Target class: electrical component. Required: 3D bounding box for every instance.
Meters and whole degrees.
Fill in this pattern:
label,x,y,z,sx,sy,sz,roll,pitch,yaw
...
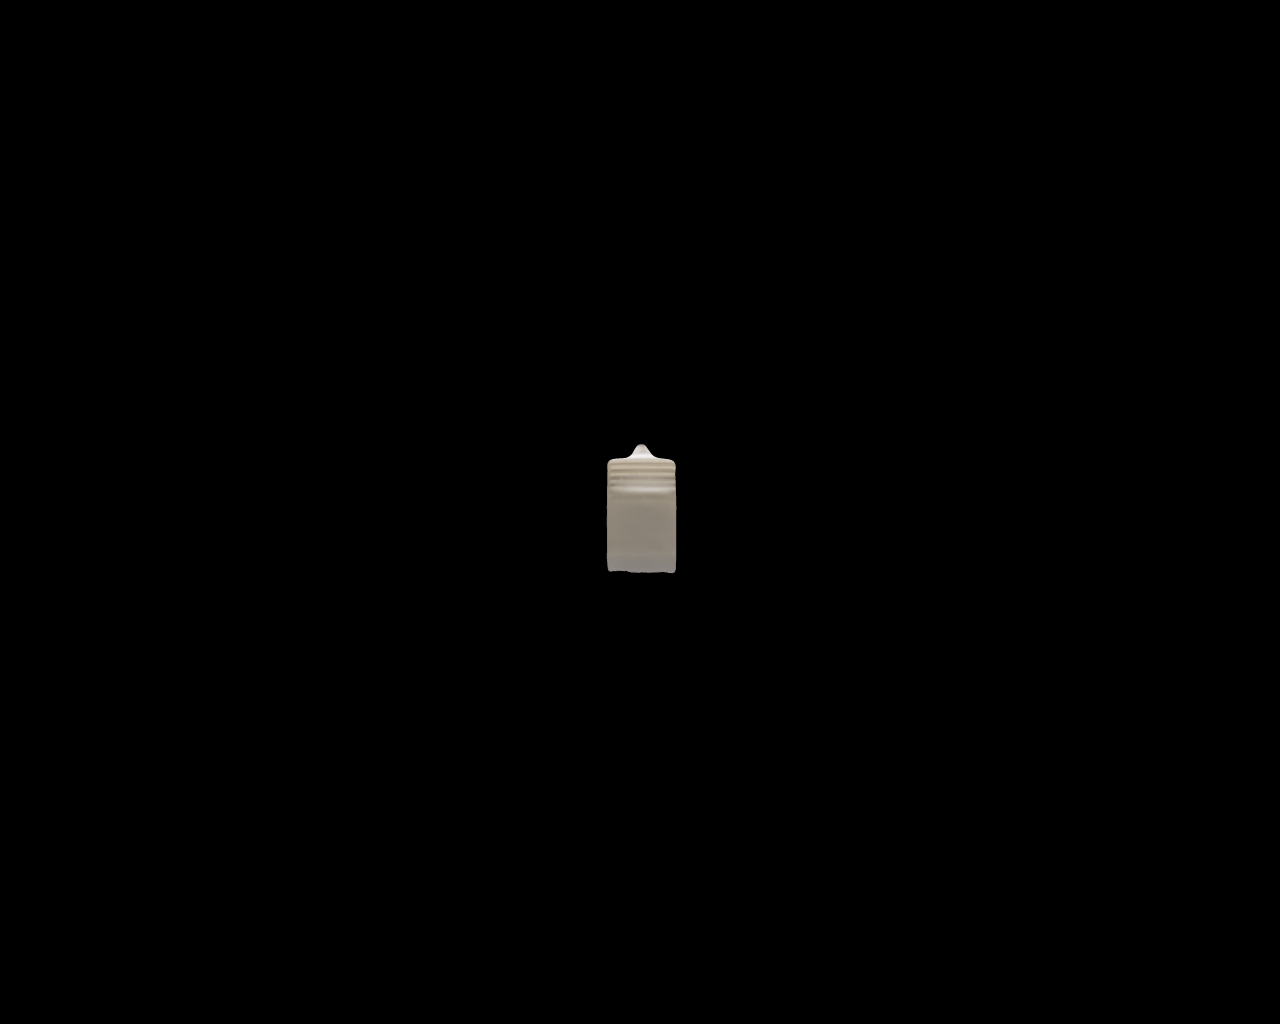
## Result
label,x,y,z,sx,sy,sz,roll,pitch,yaw
electrical component,0.001,-0.003,0.650,0.043,0.081,0.043,0,-2,0
